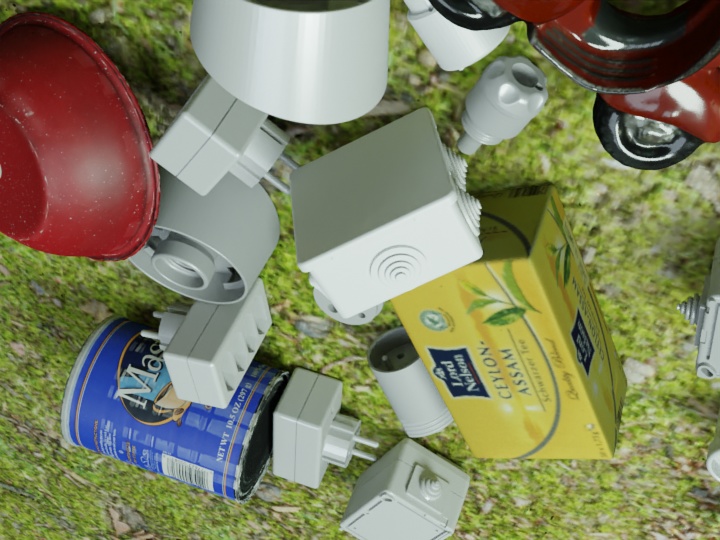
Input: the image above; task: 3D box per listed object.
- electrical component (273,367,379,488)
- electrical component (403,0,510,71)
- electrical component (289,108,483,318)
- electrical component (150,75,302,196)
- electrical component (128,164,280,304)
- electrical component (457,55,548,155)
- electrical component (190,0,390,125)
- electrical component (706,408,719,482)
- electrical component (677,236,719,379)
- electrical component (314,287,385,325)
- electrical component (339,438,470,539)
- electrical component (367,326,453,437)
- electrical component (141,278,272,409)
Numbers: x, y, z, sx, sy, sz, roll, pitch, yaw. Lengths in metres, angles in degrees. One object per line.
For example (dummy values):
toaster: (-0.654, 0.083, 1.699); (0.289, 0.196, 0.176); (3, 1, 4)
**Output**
electrical component: (-0.022, 0.125, 0.808); (0.076, 0.047, 0.083); (17, 138, 10)
electrical component: (0.039, -0.132, 0.515); (0.040, 0.040, 0.078); (-17, 123, 38)
electrical component: (0.013, -0.030, 0.580); (0.100, 0.099, 0.048); (-25, 127, 12)
electrical component: (-0.066, -0.073, 0.610); (0.077, 0.065, 0.047); (37, 138, -14)
electrical component: (-0.105, -0.024, 0.700); (0.099, 0.064, 0.099); (17, 152, 9)
electrical component: (0.069, -0.081, 0.557); (0.035, 0.035, 0.061); (32, 141, -7)
electrical component: (-0.032, -0.123, 0.518); (0.099, 0.099, 0.064); (18, 132, 9)
electrical component: (0.235, 0.104, 0.657); (0.040, 0.046, 0.040); (14, 138, 13)
electrical component: (0.218, 0.021, 0.567); (0.096, 0.061, 0.061); (10, 136, 18)
electrical component: (0.000, 0.000, 0.661); (0.045, 0.055, 0.045); (14, 138, 13)
electrical component: (0.038, 0.171, 0.815); (0.062, 0.061, 0.096); (33, 139, -8)
electrical component: (0.040, 0.081, 0.734); (0.043, 0.043, 0.081); (-4, 131, 30)
electrical component: (-0.113, 0.044, 0.742); (0.076, 0.083, 0.047); (10, 137, 18)
